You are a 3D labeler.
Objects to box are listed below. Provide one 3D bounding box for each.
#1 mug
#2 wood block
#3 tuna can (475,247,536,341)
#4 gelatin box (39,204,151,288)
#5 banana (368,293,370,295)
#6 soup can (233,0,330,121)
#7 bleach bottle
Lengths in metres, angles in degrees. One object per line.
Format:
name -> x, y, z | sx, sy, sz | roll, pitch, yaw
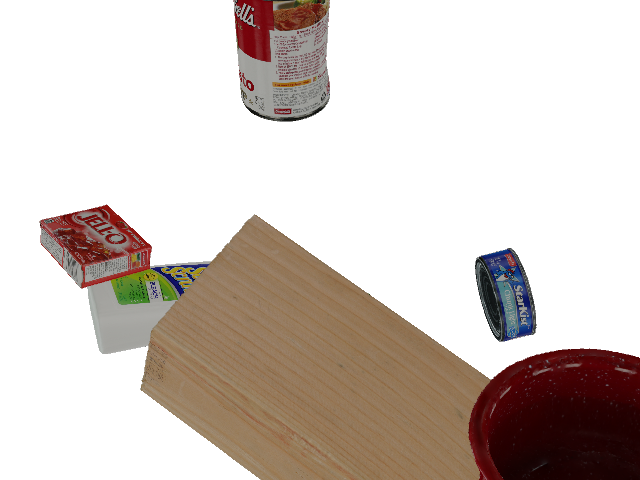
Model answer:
mug -> 0.110, 0.101, 0.386 | 0.117, 0.081, 0.093 | 5, 36, 8
wood block -> 0.016, 0.093, 0.567 | 0.206, 0.090, 0.090 | 35, -31, 7
tuna can -> 0.175, 0.052, 1.016 | 0.033, 0.086, 0.086 | -14, 0, -2
gelatin box -> -0.213, 0.003, 1.007 | 0.073, 0.030, 0.089 | -16, 39, -35
banana -> 0.015, 0.078, 0.771 | 0.069, 0.037, 0.198 | -5, 24, -2
soup can -> -0.026, -0.144, 0.754 | 0.068, 0.102, 0.068 | -1, 42, 0
bleach bottle -> -0.128, 0.059, 1.190 | 0.250, 0.068, 0.103 | -10, 35, -14
